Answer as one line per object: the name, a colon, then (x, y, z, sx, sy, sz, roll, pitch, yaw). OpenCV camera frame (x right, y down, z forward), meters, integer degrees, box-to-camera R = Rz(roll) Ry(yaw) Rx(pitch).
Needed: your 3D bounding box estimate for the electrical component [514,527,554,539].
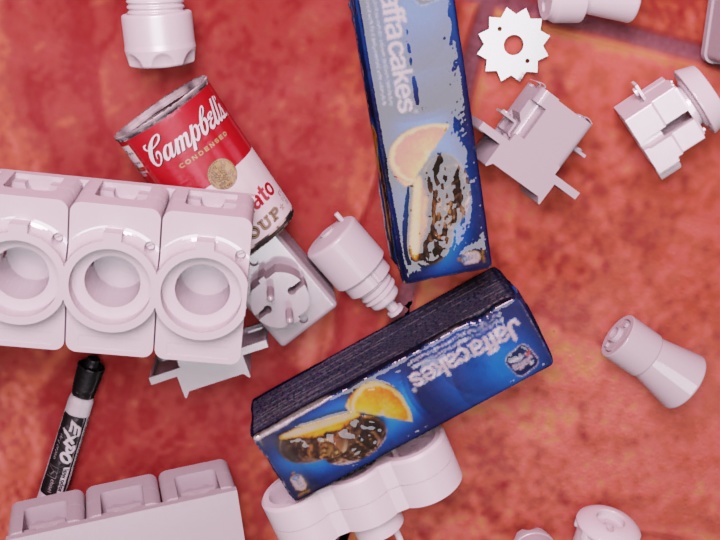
electrical component: (0.131, 0.216, 0.785, 0.035, 0.061, 0.035, -1, 108, -5)

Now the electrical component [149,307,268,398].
electrical component: (-0.105, 0.043, 0.719, 0.081, 0.042, 0.063, -18, 105, 0)

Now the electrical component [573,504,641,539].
electrical component: (0.178, 0.209, 0.798, 0.048, 0.048, 0.062, 8, 113, -8)

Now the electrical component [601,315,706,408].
electrical component: (0.203, 0.062, 0.754, 0.065, 0.044, 0.044, 34, 102, -10)

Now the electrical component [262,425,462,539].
electrical component: (0.008, 0.168, 0.763, 0.138, 0.052, 0.073, -22, 108, 2)

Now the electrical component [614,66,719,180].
electrical component: (0.204, -0.100, 0.700, 0.055, 0.048, 0.066, -34, 108, 13)

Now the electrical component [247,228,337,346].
electrical component: (-0.052, 0.013, 0.695, 0.047, 0.076, 0.065, -38, 107, 7)

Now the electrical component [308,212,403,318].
electrical component: (0.000, 0.000, 0.715, 0.040, 0.040, 0.078, -39, 107, 7)

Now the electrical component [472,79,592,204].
electrical component: (0.112, -0.085, 0.698, 0.081, 0.042, 0.063, 33, 98, -16)

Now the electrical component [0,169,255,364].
electrical component: (-0.140, -0.001, 0.621, 0.150, 0.061, 0.089, 5, 110, -6)

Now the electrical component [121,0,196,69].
electrical component: (-0.123, -0.155, 0.652, 0.043, 0.043, 0.062, -5, 107, -4)

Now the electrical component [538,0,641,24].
electrical component: (0.143, -0.176, 0.670, 0.055, 0.045, 0.045, -2, 108, -5)

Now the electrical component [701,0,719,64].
electrical component: (0.281, -0.181, 0.676, 0.109, 0.056, 0.108, 1, 108, -6)

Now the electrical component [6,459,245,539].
electrical component: (-0.156, 0.193, 0.737, 0.150, 0.062, 0.089, -10, 105, -12)
